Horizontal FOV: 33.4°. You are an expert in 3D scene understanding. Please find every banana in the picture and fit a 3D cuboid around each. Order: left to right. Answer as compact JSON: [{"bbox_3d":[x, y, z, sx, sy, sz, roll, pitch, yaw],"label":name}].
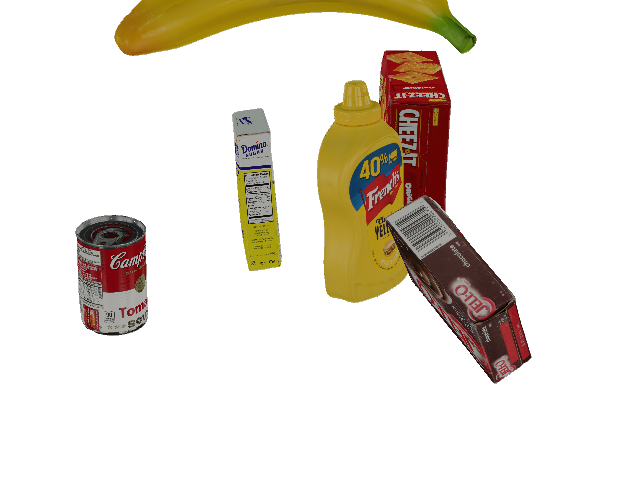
[{"bbox_3d":[-0.014,-0.134,0.589,0.197,0.069,0.037,-4,-42,-9],"label":"banana"}]

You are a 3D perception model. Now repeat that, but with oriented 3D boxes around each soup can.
[{"bbox_3d":[-0.207,0.035,1.063,0.068,0.102,0.068,2,26,-1],"label":"soup can"}]

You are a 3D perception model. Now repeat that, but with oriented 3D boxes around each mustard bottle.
[{"bbox_3d":[0.038,-0.048,0.954,0.058,0.192,0.096,14,29,39],"label":"mustard bottle"}]

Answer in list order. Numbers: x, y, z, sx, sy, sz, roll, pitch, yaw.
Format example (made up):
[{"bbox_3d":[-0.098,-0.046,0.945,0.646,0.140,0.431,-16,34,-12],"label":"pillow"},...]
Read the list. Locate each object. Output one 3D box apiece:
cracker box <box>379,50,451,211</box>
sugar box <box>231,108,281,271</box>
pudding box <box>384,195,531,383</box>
[{"bbox_3d":[0.101,-0.107,1.185,0.072,0.164,0.213,1,24,2],"label":"cracker box"},{"bbox_3d":[-0.078,-0.062,1.291,0.048,0.176,0.093,-9,25,-5],"label":"sugar box"},{"bbox_3d":[0.097,0.034,0.746,0.039,0.114,0.090,-32,-37,-4],"label":"pudding box"}]
